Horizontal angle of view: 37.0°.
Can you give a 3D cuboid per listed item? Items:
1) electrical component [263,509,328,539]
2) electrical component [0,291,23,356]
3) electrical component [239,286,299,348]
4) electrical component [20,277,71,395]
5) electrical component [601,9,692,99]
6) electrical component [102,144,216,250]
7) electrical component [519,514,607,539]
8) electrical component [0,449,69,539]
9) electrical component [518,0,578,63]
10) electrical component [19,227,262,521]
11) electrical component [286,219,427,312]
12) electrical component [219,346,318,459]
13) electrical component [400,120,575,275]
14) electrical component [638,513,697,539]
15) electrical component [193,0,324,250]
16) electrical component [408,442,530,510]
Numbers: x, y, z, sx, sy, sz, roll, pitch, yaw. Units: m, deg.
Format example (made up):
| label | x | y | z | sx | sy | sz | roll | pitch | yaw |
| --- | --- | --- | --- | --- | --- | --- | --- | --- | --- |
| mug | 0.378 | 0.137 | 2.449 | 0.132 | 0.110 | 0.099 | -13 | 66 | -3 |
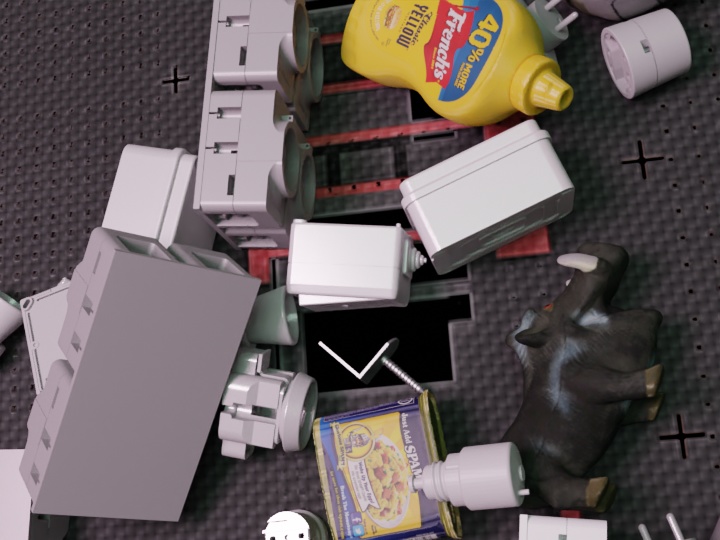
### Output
| label | x | y | z | sx | sy | sz | roll | pitch | yaw |
| --- | --- | --- | --- | --- | --- | --- | --- | --- | --- |
| electrical component | -0.046 | 0.187 | 0.750 | 0.040 | 0.046 | 0.040 | -3 | 74 | 10 |
| electrical component | -0.291 | 0.044 | 0.834 | 0.045 | 0.045 | 0.055 | 34 | 84 | 17 |
| electrical component | -0.077 | 0.038 | 0.796 | 0.055 | 0.045 | 0.045 | -9 | 74 | 8 |
| electrical component | -0.210 | 0.051 | 0.813 | 0.062 | 0.061 | 0.096 | -21 | 65 | 5 |
| electrical component | 0.211 | -0.160 | 0.791 | 0.047 | 0.055 | 0.055 | -22 | 72 | 0 |
| electrical component | -0.149 | -0.030 | 0.811 | 0.057 | 0.078 | 0.113 | 9 | 77 | 16 |
| electrical component | 0.128 | 0.251 | 0.669 | 0.060 | 0.105 | 0.186 | 2 | 76 | 11 |
| electrical component | -0.297 | 0.180 | 0.790 | 0.150 | 0.061 | 0.089 | -3 | 75 | 10 |
| electrical component | 0.128 | -0.175 | 0.804 | 0.079 | 0.044 | 0.077 | -36 | 68 | 37 |
| electrical component | -0.155 | 0.073 | 0.739 | 0.060 | 0.105 | 0.186 | 36 | 109 | 54 |
| electrical component | 0.000 | 0.000 | 0.781 | 0.096 | 0.062 | 0.061 | 3 | 83 | 11 |
| electrical component | -0.064 | 0.098 | 0.769 | 0.057 | 0.058 | 0.078 | 9 | 97 | 10 |
| electrical component | 0.091 | -0.051 | 0.771 | 0.113 | 0.078 | 0.057 | -26 | 75 | 3 |
| electrical component | 0.199 | 0.191 | 0.664 | 0.077 | 0.044 | 0.079 | -24 | 66 | 9 |
| electrical component | -0.071 | -0.118 | 0.804 | 0.060 | 0.105 | 0.186 | 1 | 76 | 10 |
| electrical component | 0.070 | 0.133 | 0.686 | 0.078 | 0.040 | 0.040 | -10 | 73 | 19 |
